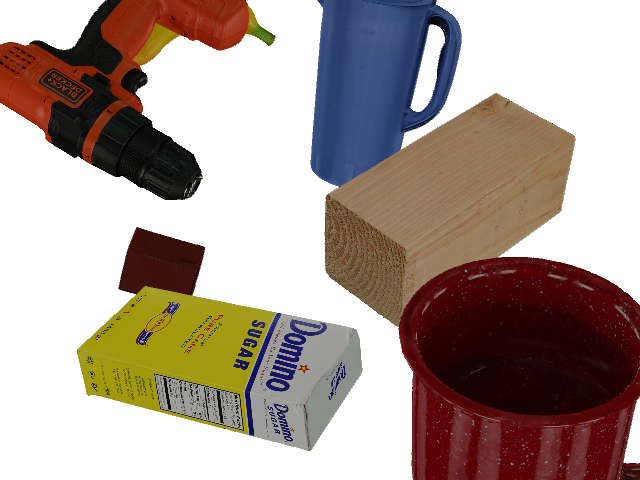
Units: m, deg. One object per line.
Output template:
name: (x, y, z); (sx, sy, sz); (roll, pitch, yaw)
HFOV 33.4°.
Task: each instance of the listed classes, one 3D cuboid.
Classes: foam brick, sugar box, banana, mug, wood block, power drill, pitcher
foam brick: (-0.168, 0.029, 1.128); (0.078, 0.051, 0.053); (17, 29, -4)
sugar box: (-0.069, 0.084, 0.741); (0.176, 0.048, 0.093); (7, 32, 23)
banana: (-0.123, -0.208, 1.019); (0.070, 0.037, 0.197); (45, 39, 19)
mug: (0.088, 0.067, 0.406); (0.117, 0.081, 0.093); (6, 36, 11)
wood block: (0.108, -0.030, 0.893); (0.205, 0.090, 0.091); (-32, 51, -31)
power drill: (-0.134, -0.132, 0.818); (0.184, 0.187, 0.057); (32, -34, 6)
pitcher: (0.065, -0.186, 1.287); (0.144, 0.243, 0.149); (-4, 28, -23)
